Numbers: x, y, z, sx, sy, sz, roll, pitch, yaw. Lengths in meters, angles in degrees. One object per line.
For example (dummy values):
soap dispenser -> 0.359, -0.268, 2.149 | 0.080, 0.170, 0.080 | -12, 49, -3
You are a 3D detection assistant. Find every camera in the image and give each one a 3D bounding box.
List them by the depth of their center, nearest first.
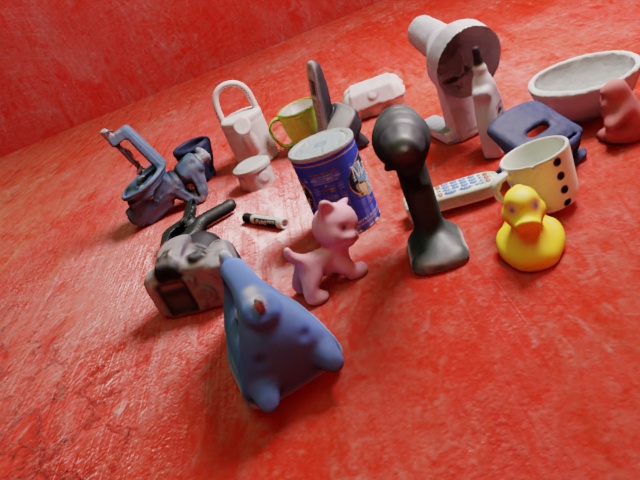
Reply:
camera -> -0.179, 0.032, 0.864 | 0.143, 0.101, 0.137 | -14, 28, 16

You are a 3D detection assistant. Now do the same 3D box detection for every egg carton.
egg carton -> 0.123, -0.329, 1.320 | 0.150, 0.069, 0.107 | -17, 28, 11

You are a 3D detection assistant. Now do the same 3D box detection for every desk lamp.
desk lamp -> 0.226, -0.282, 0.997 | 0.118, 0.214, 0.202 | -26, 27, -6

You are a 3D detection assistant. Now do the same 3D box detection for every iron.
iron -> -0.077, 0.077, 0.660 | 0.119, 0.142, 0.257 | -30, 28, -13

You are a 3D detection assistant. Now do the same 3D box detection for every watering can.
watering can -> -0.171, -0.264, 1.289 | 0.101, 0.194, 0.172 | -33, 29, -19

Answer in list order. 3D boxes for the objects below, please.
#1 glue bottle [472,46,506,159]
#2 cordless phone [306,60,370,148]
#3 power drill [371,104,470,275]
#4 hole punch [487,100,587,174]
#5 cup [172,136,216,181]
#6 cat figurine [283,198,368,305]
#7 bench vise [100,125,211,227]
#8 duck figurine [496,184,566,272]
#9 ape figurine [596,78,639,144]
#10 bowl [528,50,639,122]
glue bottle -> 0.262, -0.220, 0.902 | 0.037, 0.173, 0.078 | -5, 32, 31
cordless phone -> 0.018, -0.268, 1.162 | 0.094, 0.185, 0.147 | -29, 28, -11
power drill -> 0.118, -0.068, 0.698 | 0.075, 0.209, 0.229 | -18, 28, 10
hole punch -> 0.310, -0.142, 0.816 | 0.109, 0.091, 0.100 | -32, 28, -17
cup -> -0.277, -0.181, 1.330 | 0.092, 0.095, 0.117 | -33, 29, -18
cat figurine -> 0.007, 0.003, 0.756 | 0.128, 0.118, 0.067 | -34, 29, -20
bench vise -> -0.347, -0.160, 1.208 | 0.208, 0.220, 0.121 | -35, 30, -23
duck figurine -> 0.238, -0.025, 0.664 | 0.077, 0.086, 0.104 | -13, 29, 19
ape figurine -> 0.418, -0.183, 0.805 | 0.075, 0.092, 0.078 | 7, 40, 44
bowl -> 0.424, -0.236, 0.915 | 0.167, 0.075, 0.167 | -18, 27, 10
